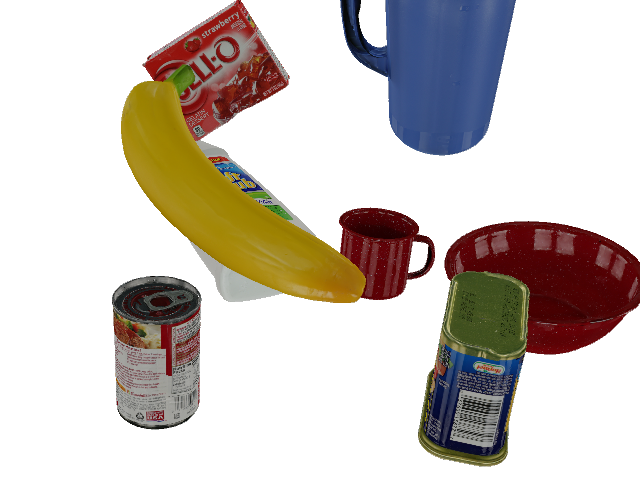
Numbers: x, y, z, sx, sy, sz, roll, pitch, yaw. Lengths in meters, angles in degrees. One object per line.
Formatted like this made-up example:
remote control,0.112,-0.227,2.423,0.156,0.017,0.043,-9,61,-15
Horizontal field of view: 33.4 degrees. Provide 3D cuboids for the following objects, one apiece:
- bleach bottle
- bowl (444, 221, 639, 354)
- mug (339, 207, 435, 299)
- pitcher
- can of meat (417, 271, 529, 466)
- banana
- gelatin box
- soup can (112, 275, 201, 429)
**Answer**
bleach bottle,-0.104,-0.037,1.036,0.102,0.068,0.251,-9,35,-30
bowl,0.180,0.045,0.869,0.162,0.055,0.162,1,29,-1
mug,0.076,0.017,1.248,0.117,0.081,0.093,3,25,-7
pitcher,0.114,-0.203,1.059,0.144,0.243,0.149,-38,59,-26
can of meat,0.099,0.078,0.682,0.057,0.084,0.102,11,29,7
banana,-0.055,-0.031,0.559,0.069,0.198,0.037,-26,-34,-19
gelatin box,-0.080,-0.130,0.821,0.089,0.073,0.030,-29,19,12
soup can,-0.128,0.088,0.839,0.068,0.102,0.068,3,28,-2
